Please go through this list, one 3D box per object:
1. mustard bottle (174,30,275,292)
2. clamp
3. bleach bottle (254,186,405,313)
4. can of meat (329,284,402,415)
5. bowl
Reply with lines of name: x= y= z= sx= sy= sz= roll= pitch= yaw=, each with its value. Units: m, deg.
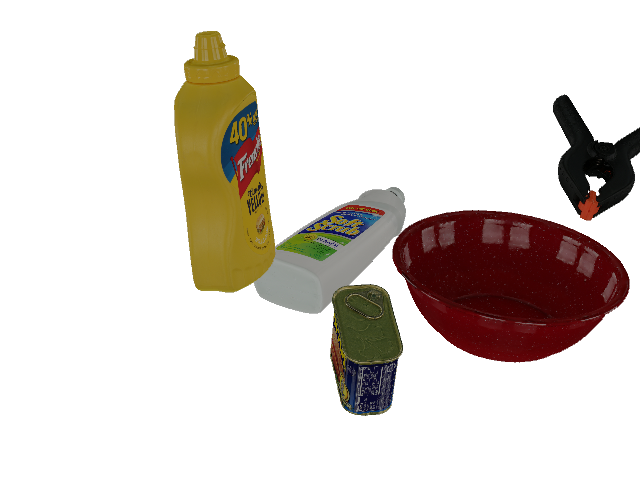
mustard bottle: x=-0.075 y=-0.064 z=0.817 sx=0.058 sy=0.192 sz=0.096 roll=3 pitch=24 yaw=20
clamp: x=0.288 y=-0.093 z=1.138 sx=0.120 sy=0.039 sz=0.171 roll=18 pitch=47 yaw=19
bleach bottle: x=0.027 y=-0.003 z=1.329 sx=0.103 sy=0.068 sz=0.250 roll=16 pitch=36 yaw=28
can of meat: x=0.042 y=0.108 z=1.043 sx=0.057 sy=0.084 sz=0.102 roll=-4 pitch=42 yaw=-8
bowl: x=0.128 y=0.037 z=0.743 sx=0.162 sy=0.055 sz=0.162 roll=3 pitch=27 yaw=-2
